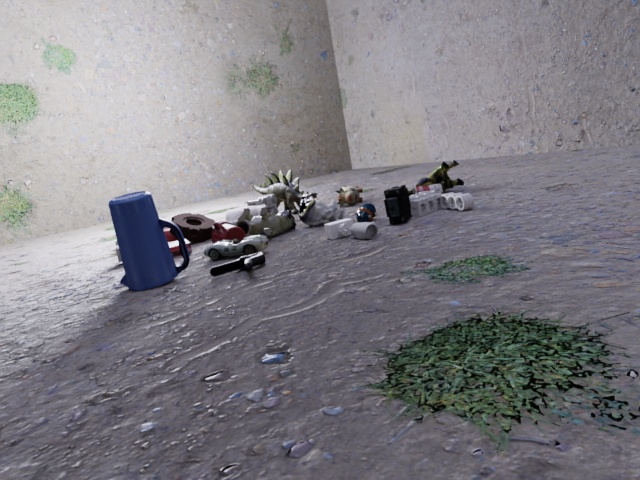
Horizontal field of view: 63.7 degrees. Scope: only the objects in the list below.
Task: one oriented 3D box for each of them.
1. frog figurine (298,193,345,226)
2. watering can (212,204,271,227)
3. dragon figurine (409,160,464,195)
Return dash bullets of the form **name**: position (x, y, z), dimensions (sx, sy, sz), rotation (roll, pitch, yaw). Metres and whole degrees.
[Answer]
- **frog figurine**: position (0.006, -0.095, 1.893), dimensions (0.158, 0.124, 0.137), rotation (25, -16, -25)
- **watering can**: position (-0.291, -0.076, 1.966), dimensions (0.224, 0.103, 0.349), rotation (-9, 8, -4)
- **dragon figurine**: position (0.453, -0.228, 2.165), dimensions (0.413, 0.123, 0.239), rotation (-14, -11, -41)
